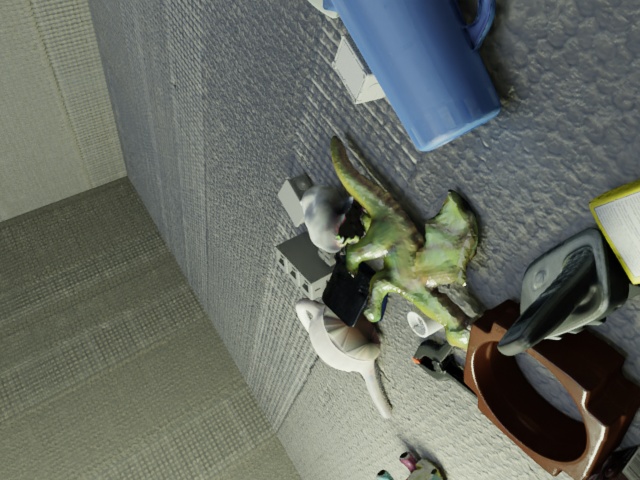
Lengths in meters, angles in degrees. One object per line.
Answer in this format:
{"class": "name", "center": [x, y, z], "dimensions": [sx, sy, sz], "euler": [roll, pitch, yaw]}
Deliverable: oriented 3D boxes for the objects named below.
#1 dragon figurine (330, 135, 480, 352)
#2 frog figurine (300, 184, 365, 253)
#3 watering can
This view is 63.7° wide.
{"class": "dragon figurine", "center": [0.146, -0.009, 0.806], "dimensions": [0.240, 0.123, 0.411], "euler": [-22, 87, 48]}
{"class": "frog figurine", "center": [0.003, -0.050, 0.996], "dimensions": [0.161, 0.124, 0.134], "euler": [22, 153, 40]}
{"class": "watering can", "center": [0.076, 0.257, 1.174], "dimensions": [0.349, 0.105, 0.220], "euler": [47, 153, 8]}
